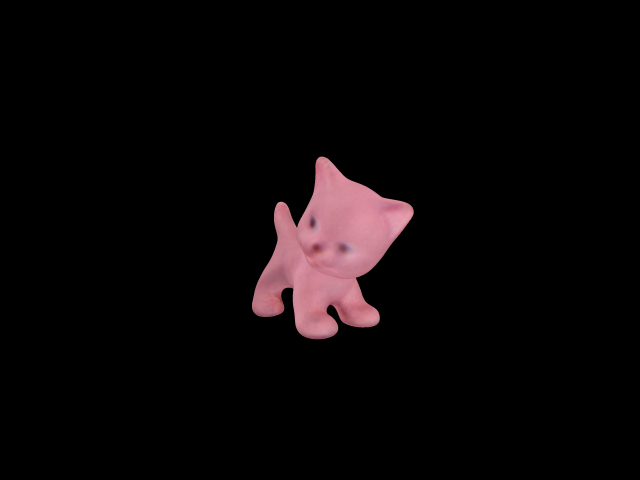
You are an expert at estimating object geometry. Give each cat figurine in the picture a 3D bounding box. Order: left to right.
[{"bbox_3d":[0.004,0.001,0.400,0.067,0.118,0.127,-5,9,-36],"label":"cat figurine"}]
